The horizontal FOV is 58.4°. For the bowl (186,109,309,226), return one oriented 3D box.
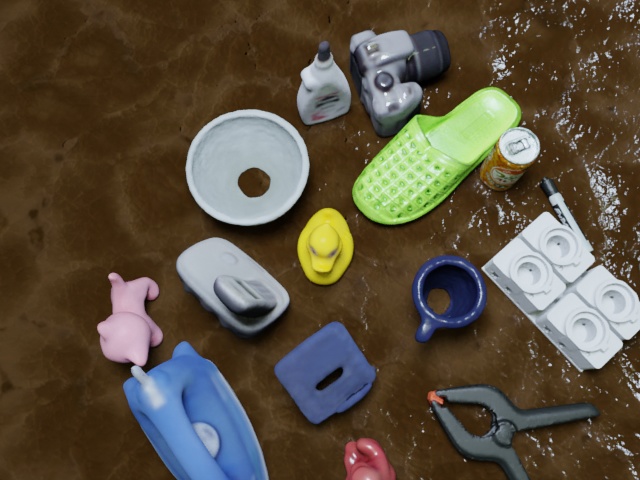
[{"bbox_3d":[-0.096,-0.091,0.796,0.167,0.075,0.167,0,75,1],"label":"bowl"}]

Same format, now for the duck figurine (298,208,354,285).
[{"bbox_3d":[0.007,0.003,0.765,0.077,0.086,0.104,7,76,3],"label":"duck figurine"}]

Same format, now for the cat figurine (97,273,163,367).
[{"bbox_3d":[-0.246,0.102,0.726,0.067,0.118,0.128,-13,75,-2],"label":"cat figurine"}]

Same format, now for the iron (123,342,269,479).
[{"bbox_3d":[-0.138,0.247,0.674,0.119,0.141,0.258,-36,78,-8],"label":"iron"}]

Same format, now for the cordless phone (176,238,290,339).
[{"bbox_3d":[-0.116,0.049,0.703,0.147,0.185,0.094,37,79,10],"label":"cordless phone"}]

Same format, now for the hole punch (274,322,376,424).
[{"bbox_3d":[0.010,0.167,0.719,0.109,0.091,0.101,-36,78,-8],"label":"hole punch"}]

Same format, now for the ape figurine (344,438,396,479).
[{"bbox_3d":[0.056,0.284,0.688,0.076,0.092,0.078,36,79,10],"label":"ape figurine"}]

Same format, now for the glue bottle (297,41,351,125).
[{"bbox_3d":[0.005,-0.215,0.776,0.078,0.173,0.037,-22,76,-5],"label":"glue bottle"}]

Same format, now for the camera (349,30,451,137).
[{"bbox_3d":[0.121,-0.244,0.820,0.137,0.101,0.143,-19,76,-4],"label":"camera"}]

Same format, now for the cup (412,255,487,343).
[{"bbox_3d":[0.152,0.085,0.737,0.091,0.095,0.118,31,78,9],"label":"cup"}]
